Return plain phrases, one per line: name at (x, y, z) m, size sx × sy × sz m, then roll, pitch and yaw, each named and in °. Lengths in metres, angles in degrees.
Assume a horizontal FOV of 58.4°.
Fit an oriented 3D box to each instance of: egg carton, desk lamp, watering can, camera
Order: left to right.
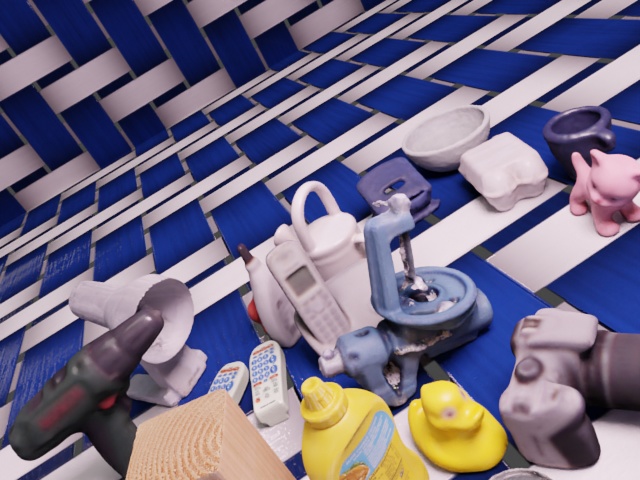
desk lamp at (-0.261, 0.144, 0.844) m, size 0.202 × 0.214 × 0.118 m, roll -6°, pitch 36°, yaw 37°
watering can at (0.007, 0.004, 0.846) m, size 0.172 × 0.194 × 0.101 m, roll -17°, pitch 31°, yaw 22°
egg carton at (0.288, -0.111, 0.907) m, size 0.107 × 0.069 × 0.150 m, roll -27°, pitch 28°, yaw 4°
camera at (0.249, 0.125, 0.526) m, size 0.136 × 0.101 × 0.143 m, roll -4°, pitch 37°, yaw 38°

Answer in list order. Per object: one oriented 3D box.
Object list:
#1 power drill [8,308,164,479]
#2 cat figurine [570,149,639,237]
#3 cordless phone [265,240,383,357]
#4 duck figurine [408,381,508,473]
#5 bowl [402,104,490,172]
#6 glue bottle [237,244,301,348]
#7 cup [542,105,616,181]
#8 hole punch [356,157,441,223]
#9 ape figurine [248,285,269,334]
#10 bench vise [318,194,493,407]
power drill at (-0.249, 0.217, 0.721) m, size 0.230 × 0.209 × 0.075 m, roll -33°, pitch 29°, yaw -7°
cat figurine at (0.362, -0.074, 0.728) m, size 0.067 × 0.118 × 0.127 m, roll -28°, pitch 28°, yaw 3°
cordless phone at (0.021, 0.060, 0.752) m, size 0.148 × 0.185 × 0.093 m, roll -38°, pitch 30°, yaw -16°
duck figurine at (0.127, 0.175, 0.573) m, size 0.104 × 0.086 × 0.078 m, roll 7°, pitch 45°, yaw 48°
bowl at (0.239, -0.175, 1.051) m, size 0.167 × 0.075 × 0.167 m, roll -22°, pitch 29°, yaw 13°
glue bottle at (-0.072, 0.073, 0.830) m, size 0.037 × 0.173 × 0.078 m, roll -3°, pitch 38°, yaw 40°
cup at (0.385, -0.129, 0.821) m, size 0.092 × 0.095 × 0.117 m, roll -31°, pitch 28°, yaw -3°
hole punch at (0.132, -0.079, 0.976) m, size 0.109 × 0.091 × 0.101 m, roll -32°, pitch 28°, yaw -5°
ape figurine at (-0.082, 0.087, 0.901) m, size 0.077 × 0.092 × 0.076 m, roll -15°, pitch 32°, yaw 25°
bench vise at (0.086, 0.072, 0.636) m, size 0.208 × 0.220 × 0.121 m, roll -43°, pitch 31°, yaw -23°
